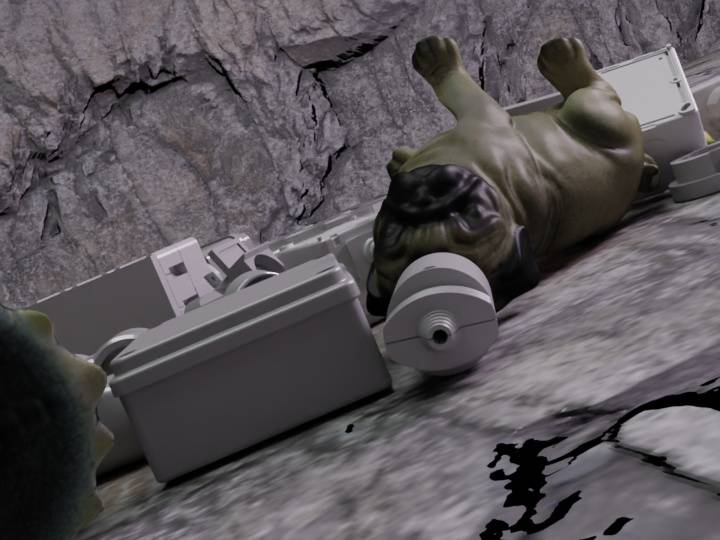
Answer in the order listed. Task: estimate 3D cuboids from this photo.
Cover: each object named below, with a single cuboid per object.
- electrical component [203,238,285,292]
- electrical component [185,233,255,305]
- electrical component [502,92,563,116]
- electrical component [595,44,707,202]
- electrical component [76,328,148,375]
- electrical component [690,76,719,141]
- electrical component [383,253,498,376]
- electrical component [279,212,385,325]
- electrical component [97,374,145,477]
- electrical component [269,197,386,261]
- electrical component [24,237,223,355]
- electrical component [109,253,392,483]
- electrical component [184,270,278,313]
[{"bbox_3d":[-0.076,0.021,0.749,0.064,0.081,0.042,-45,-4,24],"label":"electrical component"},{"bbox_3d":[-0.139,0.019,0.981,0.113,0.078,0.057,-18,10,43],"label":"electrical component"},{"bbox_3d":[0.168,-0.104,0.801,0.121,0.078,0.063,-16,27,3],"label":"electrical component"},{"bbox_3d":[0.183,-0.095,0.691,0.062,0.061,0.096,-17,38,16],"label":"electrical component"},{"bbox_3d":[-0.179,0.079,0.674,0.138,0.052,0.074,-23,5,-3],"label":"electrical component"},{"bbox_3d":[0.271,-0.118,0.789,0.066,0.047,0.077,-23,5,-7],"label":"electrical component"},{"bbox_3d":[0.033,0.019,0.431,0.043,0.043,0.081,-22,5,8],"label":"electrical component"},{"bbox_3d":[0.000,0.000,0.667,0.062,0.061,0.096,-25,6,-21],"label":"electrical component"},{"bbox_3d":[-0.136,0.078,0.540,0.077,0.044,0.079,-23,4,3],"label":"electrical component"},{"bbox_3d":[-0.020,-0.005,0.804,0.089,0.061,0.150,-27,7,-40],"label":"electrical component"},{"bbox_3d":[-0.177,0.041,0.841,0.150,0.089,0.062,-19,6,34],"label":"electrical component"},{"bbox_3d":[-0.047,0.040,0.487,0.109,0.056,0.108,-23,5,-2],"label":"electrical component"},{"bbox_3d":[-0.067,0.032,0.652,0.078,0.058,0.057,-27,4,-37],"label":"electrical component"}]
